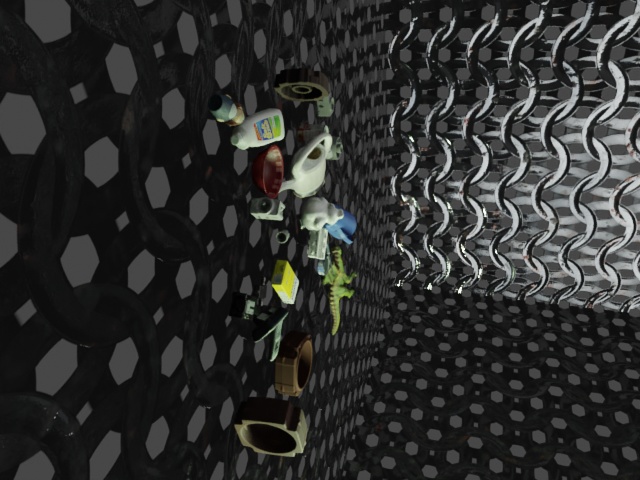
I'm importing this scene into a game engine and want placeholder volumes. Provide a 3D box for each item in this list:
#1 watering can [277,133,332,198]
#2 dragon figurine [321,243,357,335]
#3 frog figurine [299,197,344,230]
[{"bbox_3d":[-0.065,-0.226,1.787,0.353,0.105,0.219,-51,161,-25],"label":"watering can"},{"bbox_3d":[0.059,0.210,2.394,0.239,0.122,0.419,45,47,-46],"label":"dragon figurine"},{"bbox_3d":[0.006,-0.099,1.965,0.120,0.159,0.140,72,28,-49],"label":"frog figurine"}]
